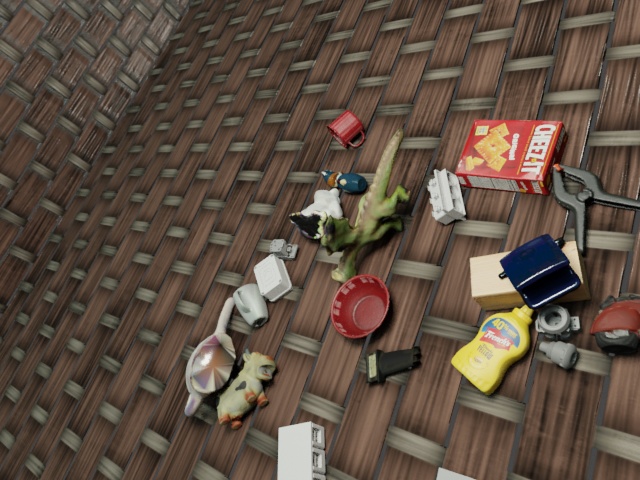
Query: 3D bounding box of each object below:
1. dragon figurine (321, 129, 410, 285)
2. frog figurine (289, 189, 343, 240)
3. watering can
[{"bbox_3d":[0.098,-0.054,1.238,0.123,0.401,0.246,27,40,30],"label":"dragon figurine"},{"bbox_3d":[0.004,-0.074,1.473,0.136,0.122,0.162,-24,14,34],"label":"frog figurine"},{"bbox_3d":[-0.285,0.297,1.387,0.221,0.103,0.354,-43,26,61],"label":"watering can"}]
